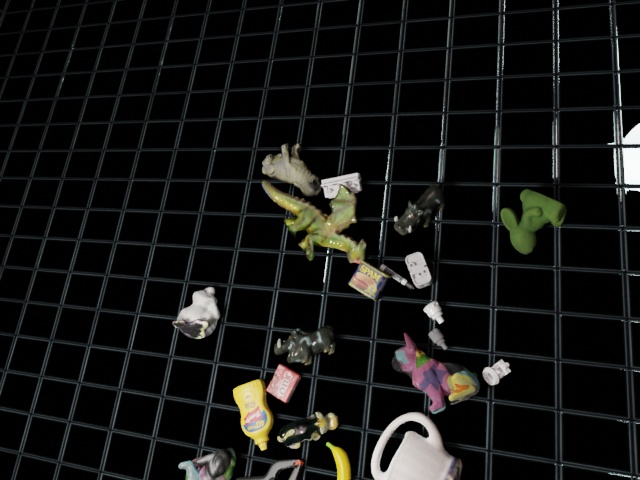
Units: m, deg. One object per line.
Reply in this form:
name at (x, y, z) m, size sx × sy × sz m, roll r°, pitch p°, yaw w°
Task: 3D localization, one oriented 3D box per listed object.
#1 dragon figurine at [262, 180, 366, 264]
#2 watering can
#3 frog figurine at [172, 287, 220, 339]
dragon figurine at (0.005, -0.082, 1.634) m, size 0.243 × 0.121 × 0.414 m, roll -32°, pitch 78°, yaw 0°
watering can at (0.227, 0.631, 1.330) m, size 0.226 × 0.102 × 0.350 m, roll 24°, pitch 79°, yaw 23°
frog figurine at (-0.389, 0.235, 1.677) m, size 0.136 × 0.120 × 0.163 m, roll -16°, pitch 33°, yaw 20°
